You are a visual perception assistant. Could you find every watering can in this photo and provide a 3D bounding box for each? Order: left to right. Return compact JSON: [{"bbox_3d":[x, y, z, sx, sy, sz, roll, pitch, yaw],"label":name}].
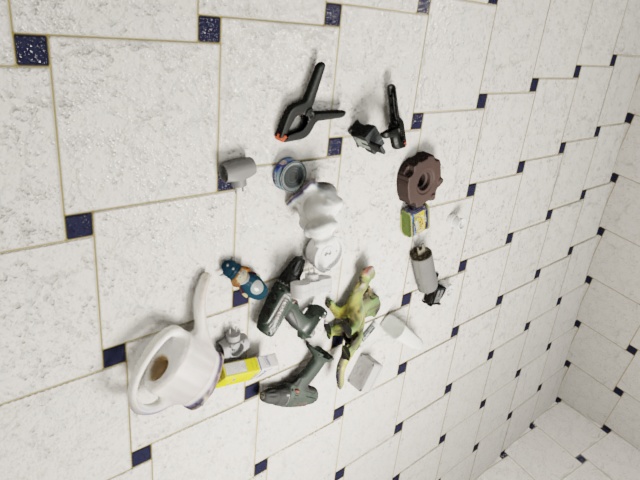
[{"bbox_3d":[-0.312,0.266,1.240,0.352,0.104,0.220,-59,138,-17],"label":"watering can"}]

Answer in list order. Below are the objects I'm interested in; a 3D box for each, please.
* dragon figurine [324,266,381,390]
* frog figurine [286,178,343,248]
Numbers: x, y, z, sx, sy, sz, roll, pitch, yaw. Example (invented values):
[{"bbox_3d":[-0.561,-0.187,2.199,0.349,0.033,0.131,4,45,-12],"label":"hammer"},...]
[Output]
[{"bbox_3d":[0.129,0.264,1.657,0.246,0.123,0.402,-26,128,-42],"label":"dragon figurine"},{"bbox_3d":[0.004,-0.067,1.322,0.136,0.160,0.123,-35,174,18],"label":"frog figurine"}]
